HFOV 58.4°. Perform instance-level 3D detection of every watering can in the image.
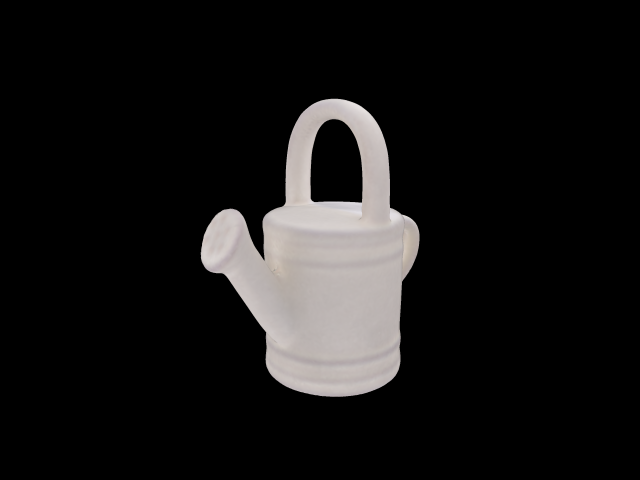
[{"bbox_3d":[0.005,0.002,0.398,0.100,0.194,0.173,8,17,29],"label":"watering can"}]
